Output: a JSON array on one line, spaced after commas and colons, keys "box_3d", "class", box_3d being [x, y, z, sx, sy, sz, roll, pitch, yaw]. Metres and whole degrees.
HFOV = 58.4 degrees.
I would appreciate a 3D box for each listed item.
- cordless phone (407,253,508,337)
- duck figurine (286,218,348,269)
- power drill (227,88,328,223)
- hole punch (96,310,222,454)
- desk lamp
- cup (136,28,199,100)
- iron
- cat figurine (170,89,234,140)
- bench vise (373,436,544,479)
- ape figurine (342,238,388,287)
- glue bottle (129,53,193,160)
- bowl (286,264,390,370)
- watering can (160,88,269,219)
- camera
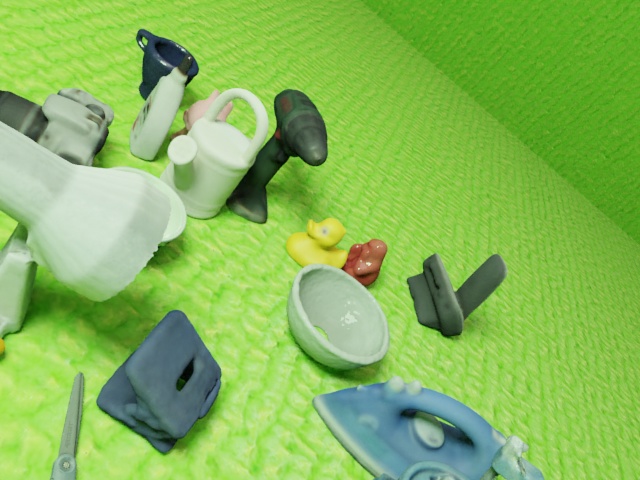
[{"box_3d": [0.254, 0.070, 1.027, 0.094, 0.184, 0.147, 20, 38, -32], "class": "cordless phone"}, {"box_3d": [0.009, 0.003, 0.930, 0.105, 0.086, 0.077, 27, 35, -24], "class": "duck figurine"}, {"box_3d": [-0.063, -0.129, 0.893, 0.076, 0.208, 0.229, 24, 36, -27], "class": "power drill"}, {"box_3d": [-0.150, 0.141, 0.585, 0.101, 0.091, 0.109, 38, 32, -7], "class": "hole punch"}, {"box_3d": [-0.267, -0.002, 0.511, 0.204, 0.213, 0.118, 24, 36, -28], "class": "desk lamp"}, {"box_3d": [-0.272, -0.282, 0.954, 0.118, 0.094, 0.092, 41, 31, -2], "class": "cup"}, {"box_3d": [0.131, 0.239, 0.730, 0.259, 0.141, 0.118, 35, 32, -12], "class": "iron"}, {"box_3d": [-0.179, -0.192, 0.926, 0.067, 0.117, 0.128, 42, 31, -1], "class": "cat figurine"}, {"box_3d": [0.179, 0.308, 0.626, 0.207, 0.219, 0.121, 38, 32, -7], "class": "bench vise"}, {"box_3d": [0.078, 0.032, 0.967, 0.076, 0.092, 0.078, 42, 31, -1], "class": "ape figurine"}, {"box_3d": [-0.226, -0.200, 0.831, 0.037, 0.173, 0.078, 16, 40, -36], "class": "glue bottle"}, {"box_3d": [0.014, 0.119, 0.808, 0.168, 0.074, 0.167, 29, 34, -21], "class": "bowl"}, {"box_3d": [-0.145, -0.125, 0.811, 0.101, 0.193, 0.173, 36, 32, -10], "class": "watering can"}, {"box_3d": [-0.338, -0.145, 0.710, 0.137, 0.100, 0.143, 26, 35, -25], "class": "camera"}]
